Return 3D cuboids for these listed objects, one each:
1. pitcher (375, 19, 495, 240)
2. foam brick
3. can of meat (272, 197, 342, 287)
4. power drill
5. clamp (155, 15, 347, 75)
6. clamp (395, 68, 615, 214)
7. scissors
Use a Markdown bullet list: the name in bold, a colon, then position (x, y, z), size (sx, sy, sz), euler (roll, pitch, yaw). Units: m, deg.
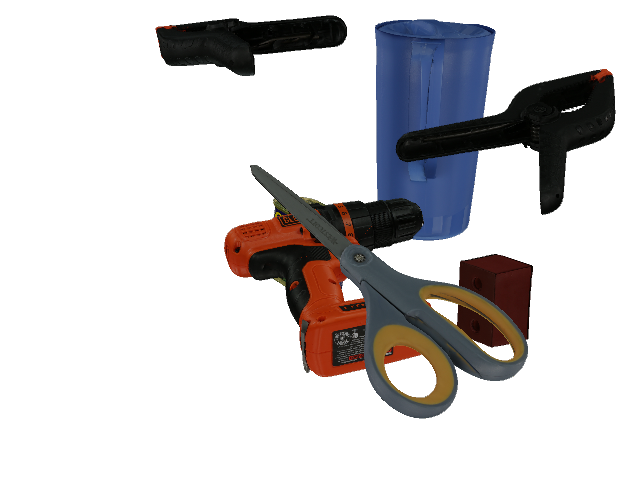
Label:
- **pitcher**: position (0.121, -0.125, 1.213), size (0.149, 0.243, 0.145), euler (-11, 23, -31)
- **foam brick**: position (0.170, 0.058, 1.047), size (0.051, 0.078, 0.053), euler (-11, 19, -34)
- **can of meat**: position (-0.013, 0.008, 1.137), size (0.057, 0.084, 0.102), euler (-3, 21, -35)
- **power drill**: position (0.026, 0.030, 0.899), size (0.184, 0.057, 0.188), euler (-13, 33, -13)
- **clamp**: position (-0.065, -0.163, 0.872), size (0.120, 0.039, 0.172), euler (-16, 23, -37)
- **clamp**: position (0.193, -0.091, 0.912), size (0.209, 0.036, 0.165), euler (-27, 39, -26)
- **scissors**: position (0.017, 0.028, 0.591), size (0.202, 0.016, 0.096), euler (29, 52, 18)
